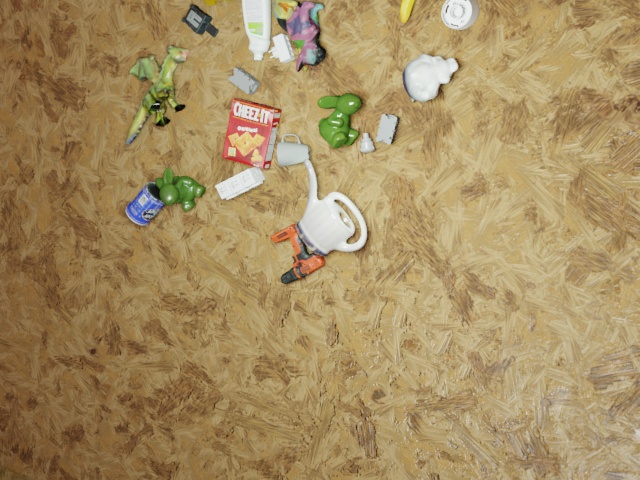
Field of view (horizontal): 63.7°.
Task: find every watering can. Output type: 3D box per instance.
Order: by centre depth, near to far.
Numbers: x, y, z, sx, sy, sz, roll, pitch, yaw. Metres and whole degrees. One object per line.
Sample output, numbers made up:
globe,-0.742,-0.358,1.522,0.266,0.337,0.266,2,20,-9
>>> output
watering can,0.005,-0.088,1.750,0.221,0.105,0.348,-41,88,23

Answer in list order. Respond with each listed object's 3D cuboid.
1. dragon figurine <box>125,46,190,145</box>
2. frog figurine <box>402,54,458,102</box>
dragon figurine,-0.621,-0.551,1.883,0.406,0.122,0.245,-32,73,20
frog figurine,0.334,-0.493,1.552,0.158,0.122,0.138,-9,80,32
